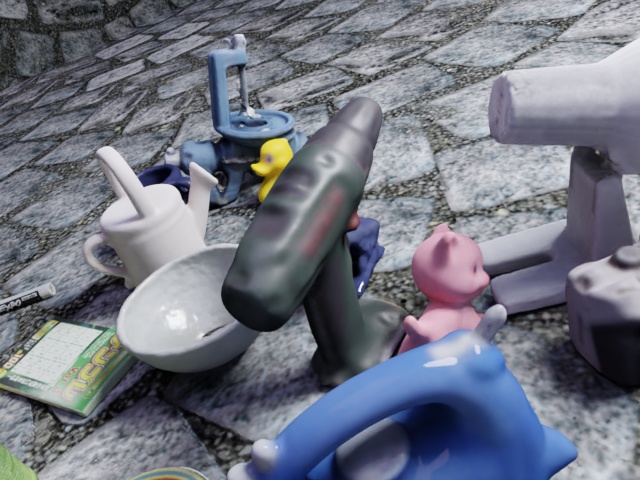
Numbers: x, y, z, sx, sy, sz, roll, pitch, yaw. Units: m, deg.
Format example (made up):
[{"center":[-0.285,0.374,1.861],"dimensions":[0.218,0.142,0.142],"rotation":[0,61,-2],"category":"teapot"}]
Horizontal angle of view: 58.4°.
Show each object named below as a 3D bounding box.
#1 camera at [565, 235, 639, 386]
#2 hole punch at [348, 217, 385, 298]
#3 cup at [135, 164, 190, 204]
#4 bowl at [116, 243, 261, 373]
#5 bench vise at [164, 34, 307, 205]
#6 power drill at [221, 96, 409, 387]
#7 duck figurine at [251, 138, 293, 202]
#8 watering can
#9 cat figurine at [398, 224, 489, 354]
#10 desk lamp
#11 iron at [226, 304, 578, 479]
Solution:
[{"center":[0.275,0.051,0.413],"dimensions":[0.143,0.101,0.136],"rotation":[-21,33,-2],"category":"camera"},{"center":[0.006,0.002,0.631],"dimensions":[0.108,0.091,0.101],"rotation":[1,38,28],"category":"hole punch"},{"center":[-0.213,-0.049,0.814],"dimensions":[0.117,0.095,0.092],"rotation":[-2,37,25],"category":"cup"},{"center":[-0.118,0.081,0.596],"dimensions":[0.167,0.075,0.167],"rotation":[-13,34,9],"category":"bowl"},{"center":[-0.131,-0.168,0.830],"dimensions":[0.208,0.220,0.121],"rotation":[-33,36,-20],"category":"bench vise"},{"center":[0.014,0.015,0.500],"dimensions":[0.075,0.209,0.230],"rotation":[6,41,33],"category":"power drill"},{"center":[-0.050,-0.105,0.820],"dimensions":[0.105,0.086,0.077],"rotation":[-28,34,-13],"category":"duck figurine"},{"center":[-0.205,-0.031,0.693],"dimensions":[0.100,0.194,0.173],"rotation":[10,43,37],"category":"watering can"},{"center":[0.103,0.047,0.491],"dimensions":[0.067,0.118,0.128],"rotation":[8,42,36],"category":"cat figurine"},{"center":[0.232,-0.060,0.492],"dimensions":[0.203,0.214,0.118],"rotation":[-16,33,6],"category":"desk lamp"},{"center":[0.028,0.142,0.371],"dimensions":[0.258,0.142,0.118],"rotation":[-25,34,-8],"category":"iron"}]
